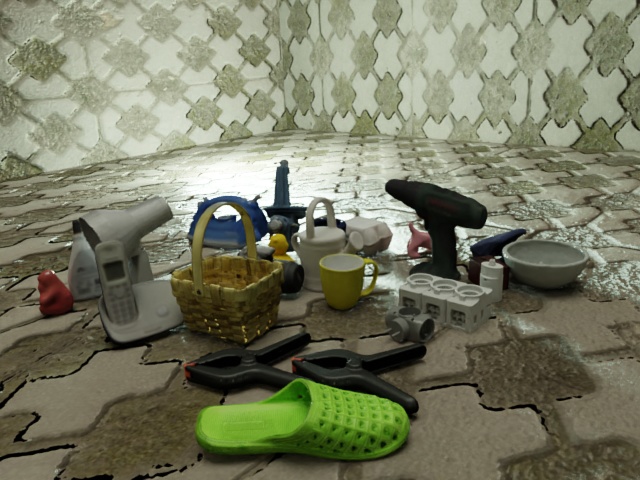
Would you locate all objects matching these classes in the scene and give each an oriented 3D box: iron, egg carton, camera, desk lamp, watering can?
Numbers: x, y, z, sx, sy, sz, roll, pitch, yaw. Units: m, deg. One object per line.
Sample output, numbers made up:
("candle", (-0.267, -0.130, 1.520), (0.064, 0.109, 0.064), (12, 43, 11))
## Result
("iron", (-0.255, -0.059, 1.531), (0.257, 0.141, 0.119), (5, 20, 22))
("egg carton", (0.105, -0.012, 1.448), (0.107, 0.069, 0.149), (-19, 24, -39))
("camera", (-0.112, 0.069, 1.182), (0.136, 0.101, 0.143), (5, 20, 22))
("desk lamp", (-0.372, 0.023, 1.181), (0.204, 0.214, 0.117), (-17, 23, -37))
("watering can", (0.012, 0.004, 1.213), (0.172, 0.194, 0.101), (2, 19, 15))

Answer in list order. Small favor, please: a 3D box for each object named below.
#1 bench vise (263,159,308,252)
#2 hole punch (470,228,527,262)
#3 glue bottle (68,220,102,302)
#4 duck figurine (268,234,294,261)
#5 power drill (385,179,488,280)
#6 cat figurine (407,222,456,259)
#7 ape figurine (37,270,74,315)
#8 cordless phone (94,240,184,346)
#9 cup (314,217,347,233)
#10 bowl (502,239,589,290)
("bench vise", (-0.084, -0.088, 1.467), (0.121, 0.220, 0.207), (-6, 18, -9))
("hole punch", (0.397, 0.014, 1.288), (0.109, 0.091, 0.100), (-17, 23, -36))
("glue bottle", (-0.499, 0.041, 1.211), (0.078, 0.173, 0.037), (-12, 20, -27))
("duck figurine", (-0.097, 0.030, 1.323), (0.077, 0.086, 0.104), (-1, 18, 7))
("power drill", (0.241, -0.022, 1.233), (0.228, 0.208, 0.076), (9, 22, 32))
("cat figurine", (0.271, -0.021, 1.374), (0.127, 0.118, 0.067), (-2, 18, 2))
("ape figurine", (-0.542, 0.104, 1.155), (0.076, 0.092, 0.078), (-1, 18, 5))
("cordless phone", (-0.327, 0.084, 1.032), (0.148, 0.185, 0.093), (-16, 22, -34))
("cup", (0.017, -0.002, 1.389), (0.092, 0.095, 0.117), (-5, 18, -7))
("bowl", (0.459, 0.057, 1.176), (0.167, 0.075, 0.167), (-3, 18, 1))
